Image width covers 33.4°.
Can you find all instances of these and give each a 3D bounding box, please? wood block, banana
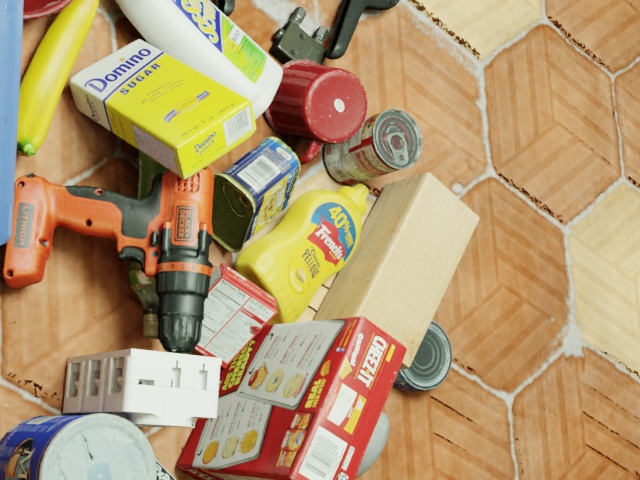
[{"bbox_3d":[0.085,0.036,1.203,0.090,0.090,0.206,39,63,-22],"label":"wood block"},{"bbox_3d":[-0.257,-0.152,1.021,0.037,0.070,0.197,35,56,-39],"label":"banana"}]

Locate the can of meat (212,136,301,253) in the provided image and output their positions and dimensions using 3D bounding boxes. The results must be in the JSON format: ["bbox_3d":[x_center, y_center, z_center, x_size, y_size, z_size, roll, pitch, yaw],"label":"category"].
[{"bbox_3d":[-0.070,-0.048,1.107,0.057,0.102,0.083,40,55,12],"label":"can of meat"}]

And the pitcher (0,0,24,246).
[{"bbox_3d":[-0.324,-0.114,0.901,0.149,0.145,0.243,-1,99,-20],"label":"pitcher"}]

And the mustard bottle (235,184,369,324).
[{"bbox_3d":[-0.007,0.001,1.163,0.191,0.058,0.096,-47,126,-32],"label":"mustard bottle"}]

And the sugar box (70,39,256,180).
[{"bbox_3d":[-0.153,-0.130,1.024,0.093,0.176,0.048,-37,142,-28],"label":"sugar box"}]

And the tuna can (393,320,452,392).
[{"bbox_3d":[0.112,0.133,1.237,0.086,0.034,0.086,6,79,-33],"label":"tuna can"}]

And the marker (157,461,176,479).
[{"bbox_3d":[-0.159,0.230,1.048,0.121,0.020,0.020,50,59,-16],"label":"marker"}]

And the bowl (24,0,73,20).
[{"bbox_3d":[-0.303,-0.281,1.018,0.161,0.055,0.162,6,78,-33],"label":"bowl"}]

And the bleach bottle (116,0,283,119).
[{"bbox_3d":[-0.151,-0.227,1.096,0.250,0.068,0.102,43,33,-19],"label":"bleach bottle"}]

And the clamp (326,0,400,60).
[{"bbox_3d":[0.043,-0.298,1.257,0.209,0.036,0.164,-19,82,-38],"label":"clamp"}]

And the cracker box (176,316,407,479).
[{"bbox_3d":[-0.030,0.164,1.027,0.072,0.214,0.164,36,64,-25],"label":"cracker box"}]

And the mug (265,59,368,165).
[{"bbox_3d":[-0.006,-0.138,1.166,0.093,0.082,0.117,23,89,-32],"label":"mug"}]

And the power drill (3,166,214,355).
[{"bbox_3d":[-0.193,0.013,0.991,0.187,0.057,0.184,4,75,-4],"label":"power drill"}]

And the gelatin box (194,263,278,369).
[{"bbox_3d":[-0.098,0.076,1.080,0.073,0.030,0.089,36,107,-24],"label":"gelatin box"}]

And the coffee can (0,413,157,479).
[{"bbox_3d":[-0.219,0.205,0.938,0.102,0.141,0.103,6,78,-33],"label":"coffee can"}]

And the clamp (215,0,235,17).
[{"bbox_3d":[-0.118,-0.336,1.163,0.120,0.039,0.171,37,57,-28],"label":"clamp"}]

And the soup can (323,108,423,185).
[{"bbox_3d":[0.057,-0.103,1.200,0.068,0.102,0.068,7,78,-33],"label":"soup can"}]
